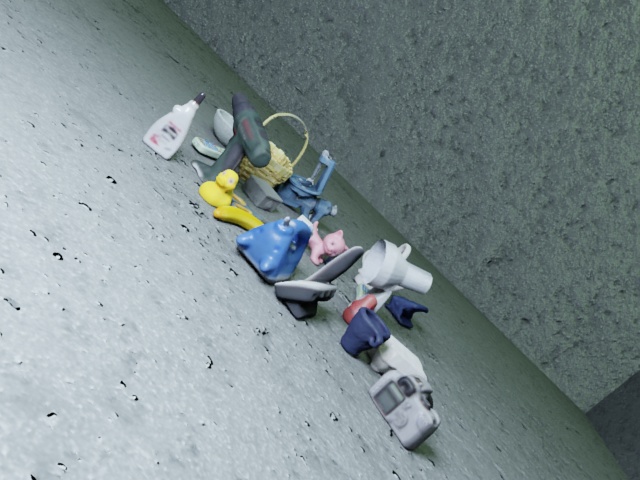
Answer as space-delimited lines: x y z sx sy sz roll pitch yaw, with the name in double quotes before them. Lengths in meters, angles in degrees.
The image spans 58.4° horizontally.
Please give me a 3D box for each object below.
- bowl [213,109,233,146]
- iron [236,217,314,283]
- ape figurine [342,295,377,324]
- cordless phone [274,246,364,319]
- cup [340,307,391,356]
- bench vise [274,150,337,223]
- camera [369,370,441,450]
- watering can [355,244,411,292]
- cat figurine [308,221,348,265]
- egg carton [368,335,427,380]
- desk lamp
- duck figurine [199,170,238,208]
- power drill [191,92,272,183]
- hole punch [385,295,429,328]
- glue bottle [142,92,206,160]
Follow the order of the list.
"bowl" -0.284 -0.336 1.830 0.168 0.074 0.167 42 13 -12
"iron" -0.073 0.006 1.262 0.118 0.141 0.259 48 13 14
"ape figurine" 0.105 0.172 1.404 0.076 0.092 0.077 34 16 -39
"cordless phone" 0.005 0.072 1.200 0.094 0.185 0.148 47 13 12
"cup" 0.094 0.213 1.236 0.092 0.095 0.117 40 14 -21
"bench vise" -0.012 -0.171 1.827 0.208 0.219 0.121 33 17 -40
"camera" 0.193 0.333 1.154 0.137 0.100 0.143 28 21 -52
"watering can" 0.214 0.091 1.765 0.173 0.194 0.100 37 15 -29
"cat figurine" 0.015 0.006 1.587 0.128 0.117 0.067 46 13 7
"egg carton" 0.179 0.289 1.321 0.151 0.069 0.107 41 13 -16
"desk lamp" 0.170 0.129 1.468 0.204 0.213 0.117 40 14 -21
"duck figurine" -0.223 -0.125 1.333 0.077 0.086 0.105 47 13 10
"power drill" -0.217 -0.232 1.410 0.076 0.208 0.229 27 22 -54
"hole punch" 0.273 0.211 1.803 0.101 0.091 0.109 52 15 31
"glue bottle" -0.317 -0.266 1.288 0.078 0.173 0.037 39 14 -23
